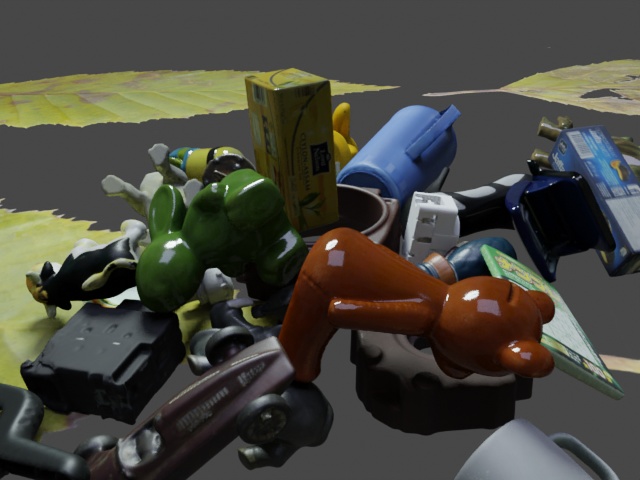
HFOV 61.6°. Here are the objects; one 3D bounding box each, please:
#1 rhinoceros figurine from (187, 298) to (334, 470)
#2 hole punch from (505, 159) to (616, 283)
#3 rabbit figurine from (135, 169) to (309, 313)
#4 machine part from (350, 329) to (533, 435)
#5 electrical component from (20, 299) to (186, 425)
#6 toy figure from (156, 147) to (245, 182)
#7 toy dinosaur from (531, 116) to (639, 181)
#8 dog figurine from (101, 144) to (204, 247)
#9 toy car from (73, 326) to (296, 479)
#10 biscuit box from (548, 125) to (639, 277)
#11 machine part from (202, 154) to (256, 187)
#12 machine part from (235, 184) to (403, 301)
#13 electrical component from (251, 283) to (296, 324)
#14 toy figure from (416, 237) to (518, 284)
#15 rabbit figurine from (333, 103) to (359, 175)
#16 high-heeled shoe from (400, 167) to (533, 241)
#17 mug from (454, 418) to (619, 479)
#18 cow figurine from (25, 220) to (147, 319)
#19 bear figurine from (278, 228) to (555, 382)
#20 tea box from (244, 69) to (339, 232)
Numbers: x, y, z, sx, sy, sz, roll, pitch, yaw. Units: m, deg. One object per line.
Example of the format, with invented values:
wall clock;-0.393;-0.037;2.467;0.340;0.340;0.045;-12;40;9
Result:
rhinoceros figurine;-0.062;0.118;0.495;0.112;0.073;0.191;-20;32;-26
hole punch;0.279;-0.020;0.663;0.092;0.142;0.116;-33;9;4
rabbit figurine;-0.126;-0.003;0.565;0.170;0.121;0.159;-36;47;-13
machine part;0.113;0.105;0.517;0.179;0.056;0.179;-2;27;1
electrical component;-0.207;0.112;0.543;0.115;0.058;0.134;5;29;13
toy figure;-0.212;-0.128;0.962;0.180;0.089;0.082;15;40;27
toy dinosaur;0.455;-0.103;0.822;0.199;0.104;0.472;3;33;6
dog figurine;-0.207;-0.034;0.783;0.121;0.172;0.190;-25;-8;-4
toy car;-0.106;0.142;0.388;0.202;0.053;0.089;-40;42;3
biscuit box;0.366;-0.055;0.688;0.059;0.062;0.203;-8;57;-4
machine part;-0.123;-0.078;0.798;0.079;0.079;0.243;-6;-1;-4
machine part;-0.001;-0.002;0.703;0.201;0.087;0.201;5;28;17
electrical component;-0.013;0.070;0.572;0.102;0.078;0.045;-27;38;37
toy figure;0.158;0.040;0.634;0.154;0.057;0.064;-18;25;-14
rabbit figurine;0.015;-0.153;0.945;0.122;0.162;0.173;-5;7;24
high-heeled shoe;0.239;-0.019;0.740;0.249;0.086;0.145;21;63;14
mug;0.159;0.181;0.354;0.109;0.080;0.107;-13;39;-33
cow figurine;-0.268;0.043;0.607;0.167;0.068;0.098;-21;21;9
bear figurine;0.077;0.068;0.436;0.196;0.131;0.120;22;33;8
tea box;-0.032;-0.105;0.629;0.068;0.169;0.098;-18;32;-21
